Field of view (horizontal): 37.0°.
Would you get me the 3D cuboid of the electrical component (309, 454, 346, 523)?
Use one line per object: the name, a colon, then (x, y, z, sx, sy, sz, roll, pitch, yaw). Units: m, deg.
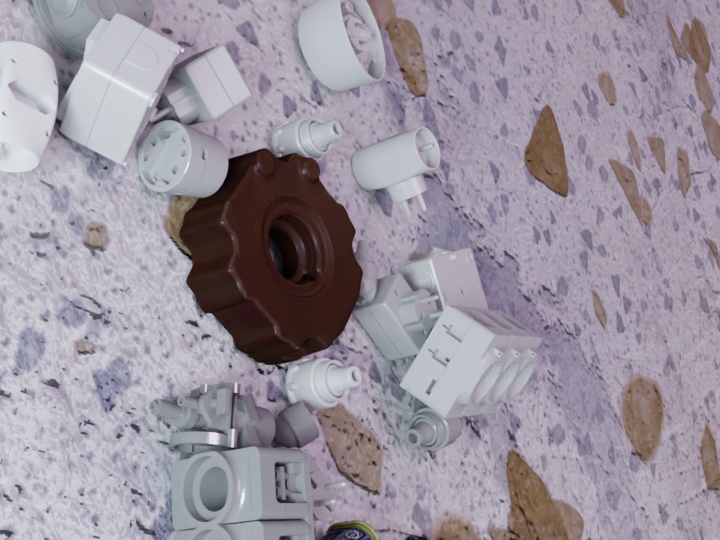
electrical component: (-0.044, 0.176, 0.831, 0.047, 0.077, 0.065, 59, 38, -19)

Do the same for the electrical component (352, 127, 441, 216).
electrical component: (0.042, -0.091, 1.053, 0.044, 0.077, 0.079, -35, 105, -53)

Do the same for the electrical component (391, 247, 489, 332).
electrical component: (0.085, 0.027, 1.088, 0.100, 0.048, 0.099, -14, 88, -54)

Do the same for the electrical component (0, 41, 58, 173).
electrical component: (-0.244, -0.115, 0.709, 0.079, 0.043, 0.077, 27, 56, -45)

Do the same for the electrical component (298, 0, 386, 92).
electrical component: (-0.012, -0.224, 1.044, 0.099, 0.064, 0.099, 25, 58, -46)

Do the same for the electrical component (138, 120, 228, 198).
electrical component: (-0.136, -0.084, 0.834, 0.047, 0.055, 0.055, 11, 68, -55)

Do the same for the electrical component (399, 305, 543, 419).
electrical component: (0.113, 0.090, 1.029, 0.089, 0.062, 0.150, -60, 155, 10)

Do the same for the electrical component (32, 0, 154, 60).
electrical component: (-0.197, -0.200, 0.799, 0.080, 0.051, 0.080, 24, 58, -46)

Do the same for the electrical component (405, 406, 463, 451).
electrical component: (0.067, 0.151, 1.018, 0.062, 0.043, 0.043, -15, 89, -53)

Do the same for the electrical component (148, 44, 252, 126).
electrical component: (-0.138, -0.136, 0.849, 0.077, 0.066, 0.047, -37, 109, -22)

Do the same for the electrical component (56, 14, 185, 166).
electrical component: (-0.177, -0.127, 0.773, 0.061, 0.096, 0.061, 28, 50, -10)

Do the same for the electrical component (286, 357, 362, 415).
electrical component: (-0.028, 0.094, 0.899, 0.048, 0.062, 0.048, 25, 57, -46)

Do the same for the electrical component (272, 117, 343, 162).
electrical component: (-0.044, -0.116, 0.960, 0.048, 0.062, 0.048, 25, 58, -46)

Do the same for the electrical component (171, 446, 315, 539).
electrical component: (-0.084, 0.205, 0.756, 0.062, 0.089, 0.150, 15, 65, -50)

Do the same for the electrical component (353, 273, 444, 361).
electrical component: (0.047, 0.040, 1.007, 0.065, 0.077, 0.047, 55, 40, -24)

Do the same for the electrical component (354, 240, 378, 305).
electrical component: (0.000, 0.000, 0.997, 0.035, 0.035, 0.061, 39, 46, -38)
